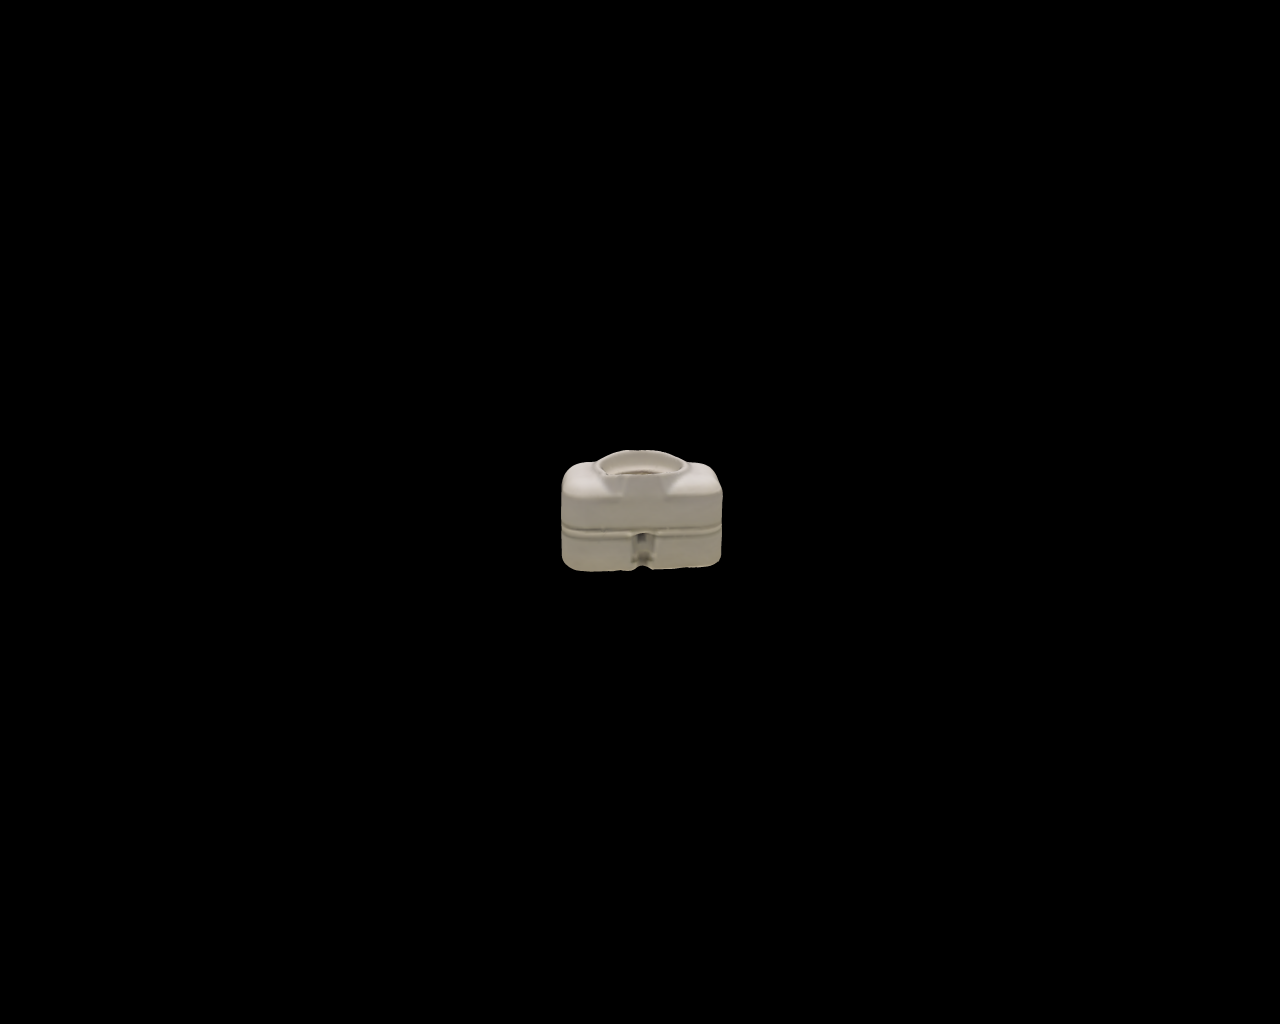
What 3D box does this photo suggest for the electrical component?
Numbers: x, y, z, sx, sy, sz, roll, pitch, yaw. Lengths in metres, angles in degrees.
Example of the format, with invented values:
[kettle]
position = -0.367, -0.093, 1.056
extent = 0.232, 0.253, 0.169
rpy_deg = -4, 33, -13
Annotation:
[electrical component]
position = 0.001, -0.003, 0.650
extent = 0.095, 0.059, 0.054
rpy_deg = -1, 20, -2
